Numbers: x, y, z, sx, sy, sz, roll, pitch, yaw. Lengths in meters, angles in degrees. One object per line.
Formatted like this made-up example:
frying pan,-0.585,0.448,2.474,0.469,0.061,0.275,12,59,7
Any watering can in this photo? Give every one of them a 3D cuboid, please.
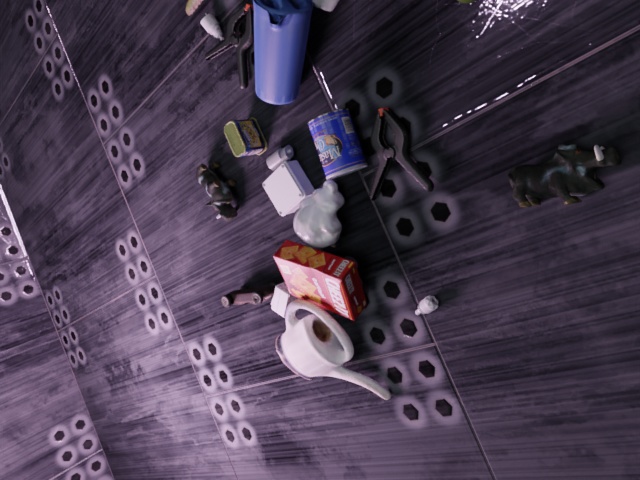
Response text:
watering can,0.016,0.313,1.370,0.348,0.106,0.220,51,132,1

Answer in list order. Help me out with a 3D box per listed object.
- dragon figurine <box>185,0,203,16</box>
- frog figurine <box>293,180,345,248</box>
dragon figurine,-0.209,-0.696,1.292,0.244,0.124,0.401,42,133,13
frog figurine,0.004,-0.064,1.271,0.140,0.123,0.156,56,144,37
